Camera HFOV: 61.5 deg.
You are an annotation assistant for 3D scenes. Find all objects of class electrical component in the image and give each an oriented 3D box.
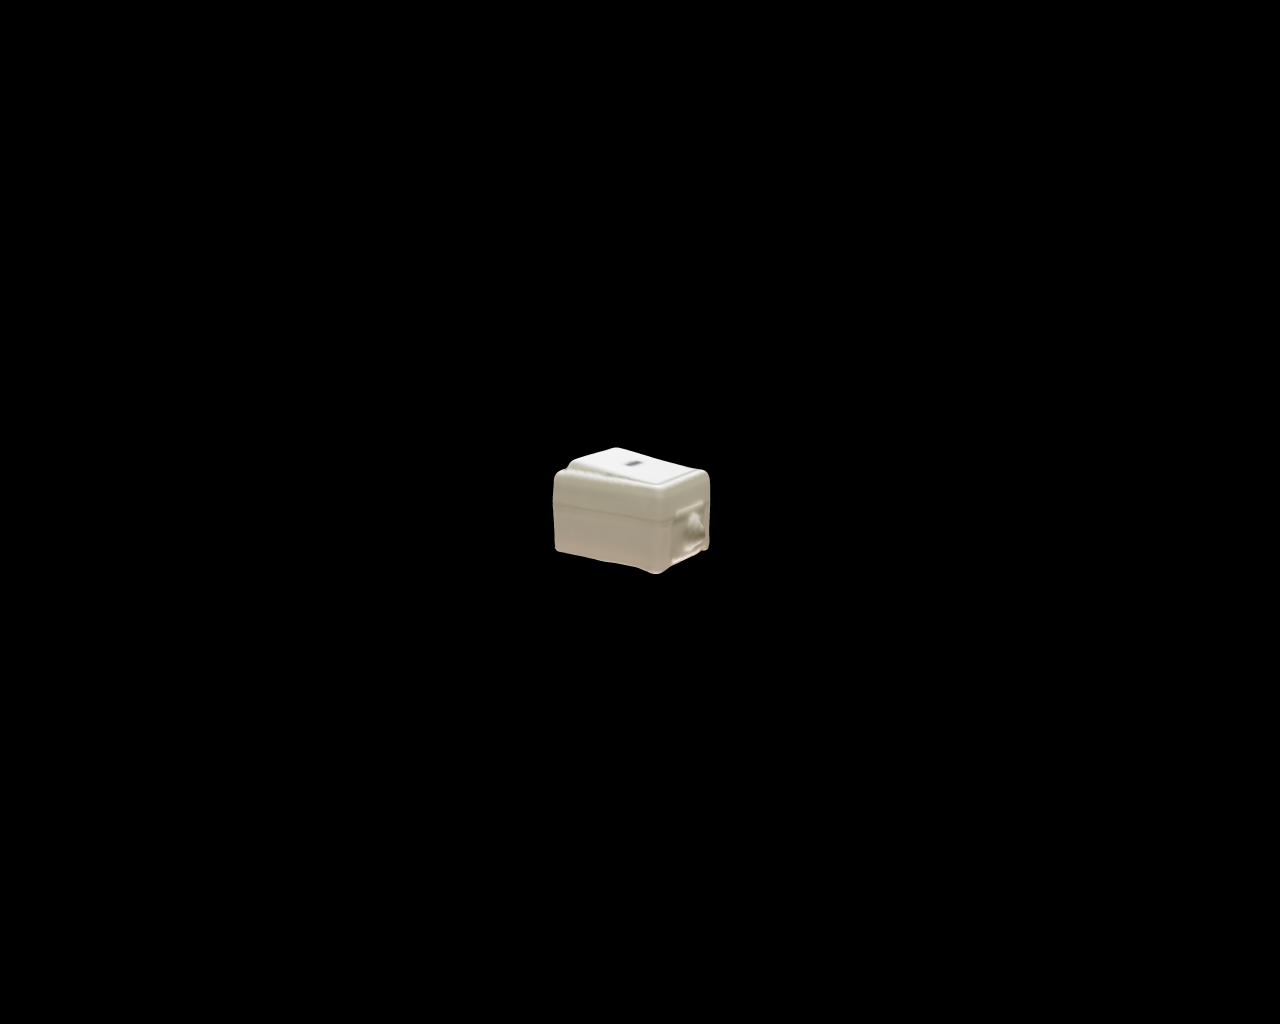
[{"bbox_3d":[0.001,-0.003,0.650,0.096,0.061,0.062,10,18,33],"label":"electrical component"}]
